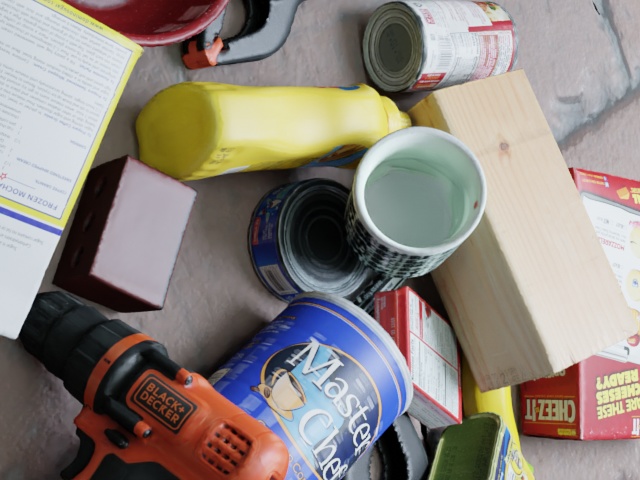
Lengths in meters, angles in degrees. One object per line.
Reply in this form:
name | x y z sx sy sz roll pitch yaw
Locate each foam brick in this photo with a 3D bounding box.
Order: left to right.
foam brick | -0.116 -0.001 0.632 0.051 0.053 0.078 27 67 -32

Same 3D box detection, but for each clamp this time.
clamp | -0.042 -0.187 0.723 0.120 0.039 0.171 53 56 -19
clamp | 0.035 0.199 0.729 0.164 0.036 0.210 -4 85 -46

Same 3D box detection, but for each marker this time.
marker | 0.034 0.046 0.764 0.121 0.020 0.020 -44 110 -33

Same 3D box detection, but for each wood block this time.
wood block | 0.132 -0.006 0.771 0.090 0.090 0.206 -18 83 -31

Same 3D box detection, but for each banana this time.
banana | 0.136 0.087 0.831 0.069 0.037 0.198 11 78 -56

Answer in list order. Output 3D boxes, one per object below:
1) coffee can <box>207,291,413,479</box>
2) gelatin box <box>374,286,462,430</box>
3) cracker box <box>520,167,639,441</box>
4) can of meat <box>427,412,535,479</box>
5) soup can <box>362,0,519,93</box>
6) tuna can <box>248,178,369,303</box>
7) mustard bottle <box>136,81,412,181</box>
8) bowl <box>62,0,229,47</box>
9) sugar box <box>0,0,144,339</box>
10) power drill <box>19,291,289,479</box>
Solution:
coffee can | -0.024 0.112 0.655 0.140 0.103 0.103 -41 109 -34
gelatin box | 0.069 0.084 0.754 0.089 0.030 0.073 40 43 -46
cracker box | 0.242 0.057 0.893 0.163 0.072 0.214 6 81 -36
can of meat | 0.119 0.187 0.765 0.084 0.058 0.102 60 31 -25
soup can | 0.091 -0.146 0.803 0.102 0.069 0.068 -9 90 -38
tuna can | -0.005 0.001 0.730 0.085 0.034 0.086 6 80 -37
mustard bottle | -0.015 -0.072 0.692 0.191 0.096 0.058 -6 87 -38
bowl | -0.127 -0.190 0.646 0.161 0.055 0.162 6 80 -37
sugar box | -0.173 -0.045 0.568 0.093 0.048 0.176 25 90 -33
power drill | -0.135 0.132 0.555 0.187 0.185 0.057 -53 153 -14
